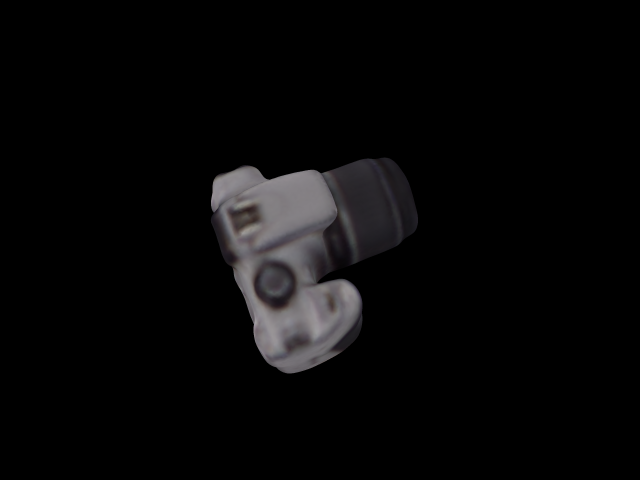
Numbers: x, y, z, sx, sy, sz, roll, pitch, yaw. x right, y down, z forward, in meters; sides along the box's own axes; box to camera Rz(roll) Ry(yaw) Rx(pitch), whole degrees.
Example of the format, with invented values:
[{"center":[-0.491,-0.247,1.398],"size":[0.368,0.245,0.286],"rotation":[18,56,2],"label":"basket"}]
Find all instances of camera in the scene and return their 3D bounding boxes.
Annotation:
[{"center":[0.004,0.001,0.400],"size":[0.137,0.101,0.143],"rotation":[-21,72,-7],"label":"camera"}]
